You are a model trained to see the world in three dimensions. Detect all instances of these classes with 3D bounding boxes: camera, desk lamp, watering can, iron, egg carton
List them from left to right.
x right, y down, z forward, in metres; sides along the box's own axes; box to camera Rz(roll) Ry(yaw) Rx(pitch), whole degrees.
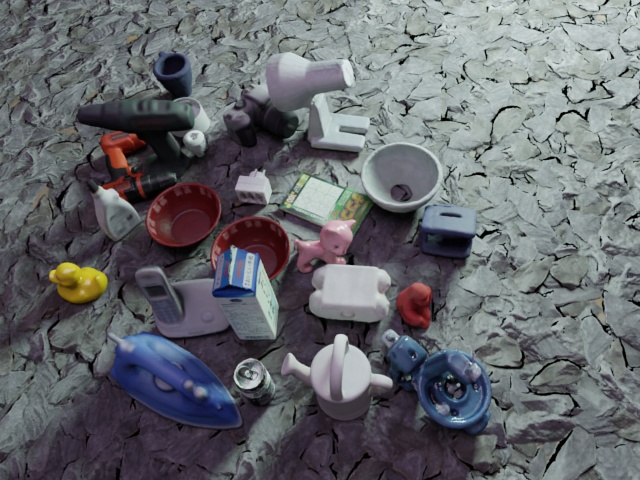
[{"bbox_3d":[-0.251,0.237,0.983,0.257,0.142,0.119,24,64,20],"label":"iron"},{"bbox_3d":[-0.128,-0.284,1.309,0.136,0.101,0.143,33,68,24],"label":"camera"},{"bbox_3d":[-0.001,-0.306,1.240,0.203,0.214,0.118,8,60,12],"label":"desk lamp"},{"bbox_3d":[0.026,0.221,0.929,0.173,0.194,0.101,-13,58,-1],"label":"watering can"},{"bbox_3d":[0.056,0.101,1.072,0.150,0.069,0.107,2,59,8],"label":"egg carton"}]

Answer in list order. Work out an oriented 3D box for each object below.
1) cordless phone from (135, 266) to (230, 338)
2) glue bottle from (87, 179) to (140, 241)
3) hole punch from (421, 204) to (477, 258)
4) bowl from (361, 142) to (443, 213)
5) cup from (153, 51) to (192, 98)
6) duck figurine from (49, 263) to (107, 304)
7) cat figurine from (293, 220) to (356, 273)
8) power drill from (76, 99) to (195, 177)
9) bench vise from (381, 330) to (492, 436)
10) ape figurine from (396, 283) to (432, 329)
[{"bbox_3d":[-0.246,0.101,1.039,0.147,0.185,0.094,-10,58,1],"label":"cordless phone"},{"bbox_3d":[-0.433,-0.069,1.172,0.037,0.173,0.078,37,70,25],"label":"glue bottle"},{"bbox_3d":[0.248,-0.029,1.115,0.108,0.091,0.101,7,60,11],"label":"hole punch"},{"bbox_3d":[0.168,-0.117,1.187,0.167,0.075,0.167,-3,59,5],"label":"bowl"},{"bbox_3d":[-0.359,-0.405,1.413,0.092,0.095,0.117,-32,60,-12],"label":"cup"},{"bbox_3d":[-0.485,0.077,1.141,0.104,0.086,0.077,-2,59,6],"label":"duck figurine"},{"bbox_3d":[0.010,0.004,1.107,0.127,0.118,0.067,-9,58,2],"label":"cat figurine"},{"bbox_3d":[-0.373,-0.222,1.237,0.229,0.209,0.075,-10,58,1],"label":"power drill"},{"bbox_3d":[0.177,0.214,0.900,0.207,0.220,0.121,19,63,18],"label":"bench vise"},{"bbox_3d":[0.176,0.110,1.039,0.076,0.092,0.078,36,69,25],"label":"ape figurine"}]
